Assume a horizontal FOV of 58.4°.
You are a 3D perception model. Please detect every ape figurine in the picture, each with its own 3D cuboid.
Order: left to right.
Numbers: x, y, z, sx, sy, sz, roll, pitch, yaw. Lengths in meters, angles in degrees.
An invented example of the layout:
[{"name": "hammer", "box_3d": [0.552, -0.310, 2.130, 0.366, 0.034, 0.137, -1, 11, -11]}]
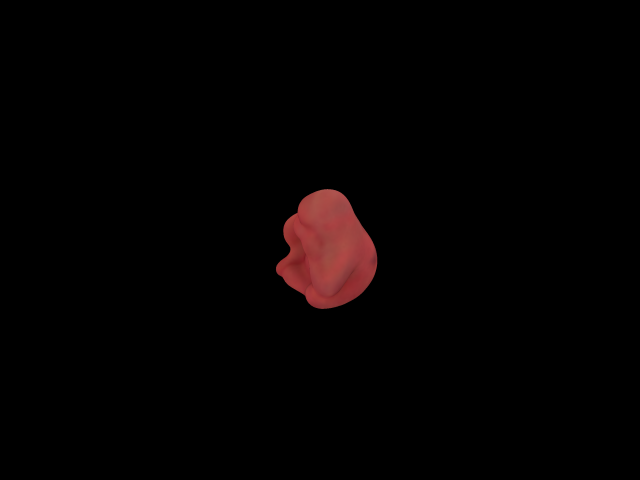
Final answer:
[{"name": "ape figurine", "box_3d": [0.004, 0.001, 0.400, 0.076, 0.092, 0.078, 0, 46, 0]}]
